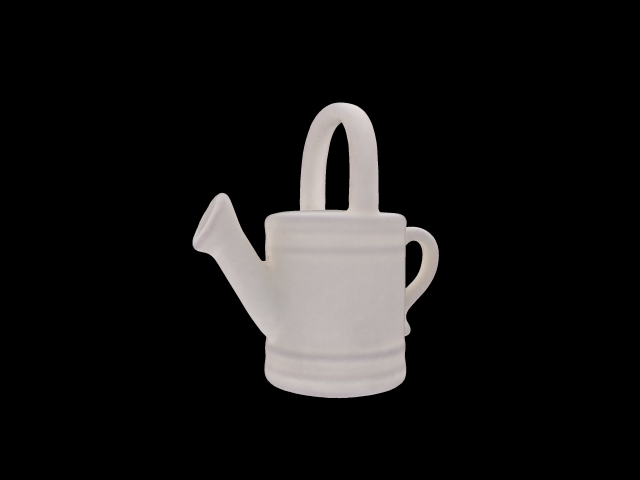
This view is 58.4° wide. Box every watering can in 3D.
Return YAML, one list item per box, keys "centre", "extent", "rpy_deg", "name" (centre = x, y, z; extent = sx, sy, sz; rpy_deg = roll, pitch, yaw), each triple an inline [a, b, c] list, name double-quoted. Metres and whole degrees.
- centre: [0.005, 0.002, 0.398]
  extent: [0.173, 0.194, 0.100]
  rpy_deg: [-2, 3, -44]
  name: "watering can"
